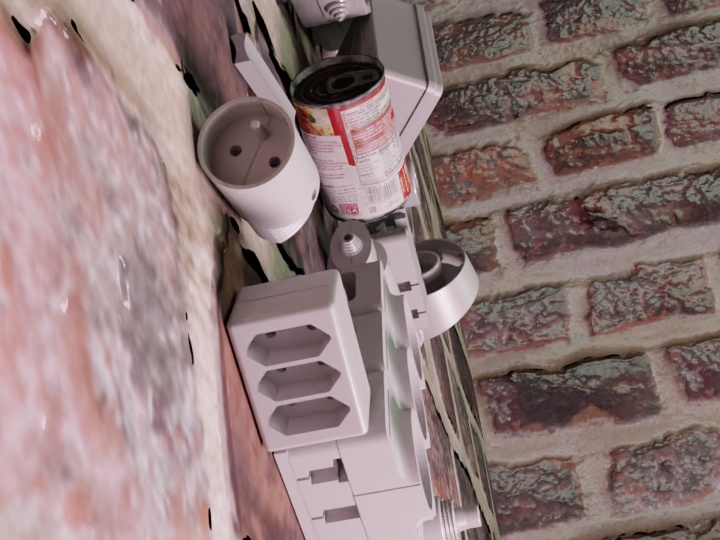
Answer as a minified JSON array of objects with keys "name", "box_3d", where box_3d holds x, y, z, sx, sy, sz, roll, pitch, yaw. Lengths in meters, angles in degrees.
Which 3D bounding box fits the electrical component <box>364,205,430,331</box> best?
[{"name":"electrical component","box_3d":[0.017,0.003,0.835,0.050,0.056,0.089,-90,166,-58]}]

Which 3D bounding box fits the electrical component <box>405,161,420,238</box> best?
[{"name":"electrical component","box_3d":[0.021,-0.072,0.966,0.108,0.060,0.108,-11,90,-83]}]

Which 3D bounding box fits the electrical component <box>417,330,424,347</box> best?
[{"name":"electrical component","box_3d":[0.034,0.059,0.933,0.062,0.043,0.043,-90,167,-50]}]

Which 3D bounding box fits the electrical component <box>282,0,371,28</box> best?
[{"name":"electrical component","box_3d":[-0.031,-0.226,0.798,0.061,0.061,0.096,55,25,-73]}]

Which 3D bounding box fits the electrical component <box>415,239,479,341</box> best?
[{"name":"electrical component","box_3d":[0.066,0.018,1.049,0.099,0.099,0.064,-92,162,-53]}]

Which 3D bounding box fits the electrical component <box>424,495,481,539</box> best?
[{"name":"electrical component","box_3d":[0.068,0.206,0.881,0.043,0.062,0.043,-11,90,-83]}]

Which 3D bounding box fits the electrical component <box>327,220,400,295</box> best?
[{"name":"electrical component","box_3d":[0.000,0.000,0.755,0.081,0.043,0.043,69,12,-54]}]

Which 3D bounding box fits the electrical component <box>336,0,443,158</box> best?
[{"name":"electrical component","box_3d":[0.013,-0.142,0.844,0.108,0.056,0.108,-95,-154,-42]}]

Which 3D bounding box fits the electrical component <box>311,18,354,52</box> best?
[{"name":"electrical component","box_3d":[-0.017,-0.226,0.905,0.096,0.061,0.061,37,43,-79]}]

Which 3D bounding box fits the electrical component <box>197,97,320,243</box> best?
[{"name":"electrical component","box_3d":[-0.042,-0.042,0.496,0.081,0.043,0.043,60,20,-70]}]

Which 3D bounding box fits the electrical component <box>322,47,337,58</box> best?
[{"name":"electrical component","box_3d":[-0.010,-0.196,0.990,0.062,0.048,0.048,-90,168,-88]}]

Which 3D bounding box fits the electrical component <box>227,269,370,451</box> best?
[{"name":"electrical component","box_3d":[-0.025,0.032,0.493,0.076,0.047,0.065,-85,162,-67]}]

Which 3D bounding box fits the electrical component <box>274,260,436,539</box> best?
[{"name":"electrical component","box_3d":[0.001,0.073,0.571,0.150,0.062,0.089,-90,167,-57]}]
